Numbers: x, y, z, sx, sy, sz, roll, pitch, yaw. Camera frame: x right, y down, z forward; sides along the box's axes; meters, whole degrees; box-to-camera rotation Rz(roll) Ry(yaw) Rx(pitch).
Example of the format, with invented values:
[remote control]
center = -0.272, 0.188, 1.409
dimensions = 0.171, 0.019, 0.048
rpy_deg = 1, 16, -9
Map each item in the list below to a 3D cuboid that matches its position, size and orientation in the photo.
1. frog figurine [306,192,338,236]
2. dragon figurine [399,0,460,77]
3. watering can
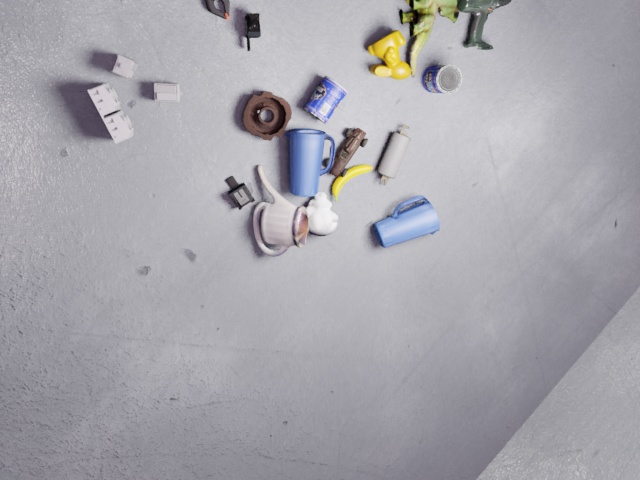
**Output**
[frog figurine]
center = 0.006, -0.099, 1.965
dimensions = 0.137, 0.125, 0.156
rpy_deg = 17, 114, 4
[dragon figurine]
center = 0.413, -0.822, 1.876
dimensions = 0.244, 0.124, 0.402
rpy_deg = -16, 118, -17
[watering can]
center = -0.150, -0.100, 1.912
dimensions = 0.224, 0.105, 0.344
rpy_deg = 7, 104, 22
